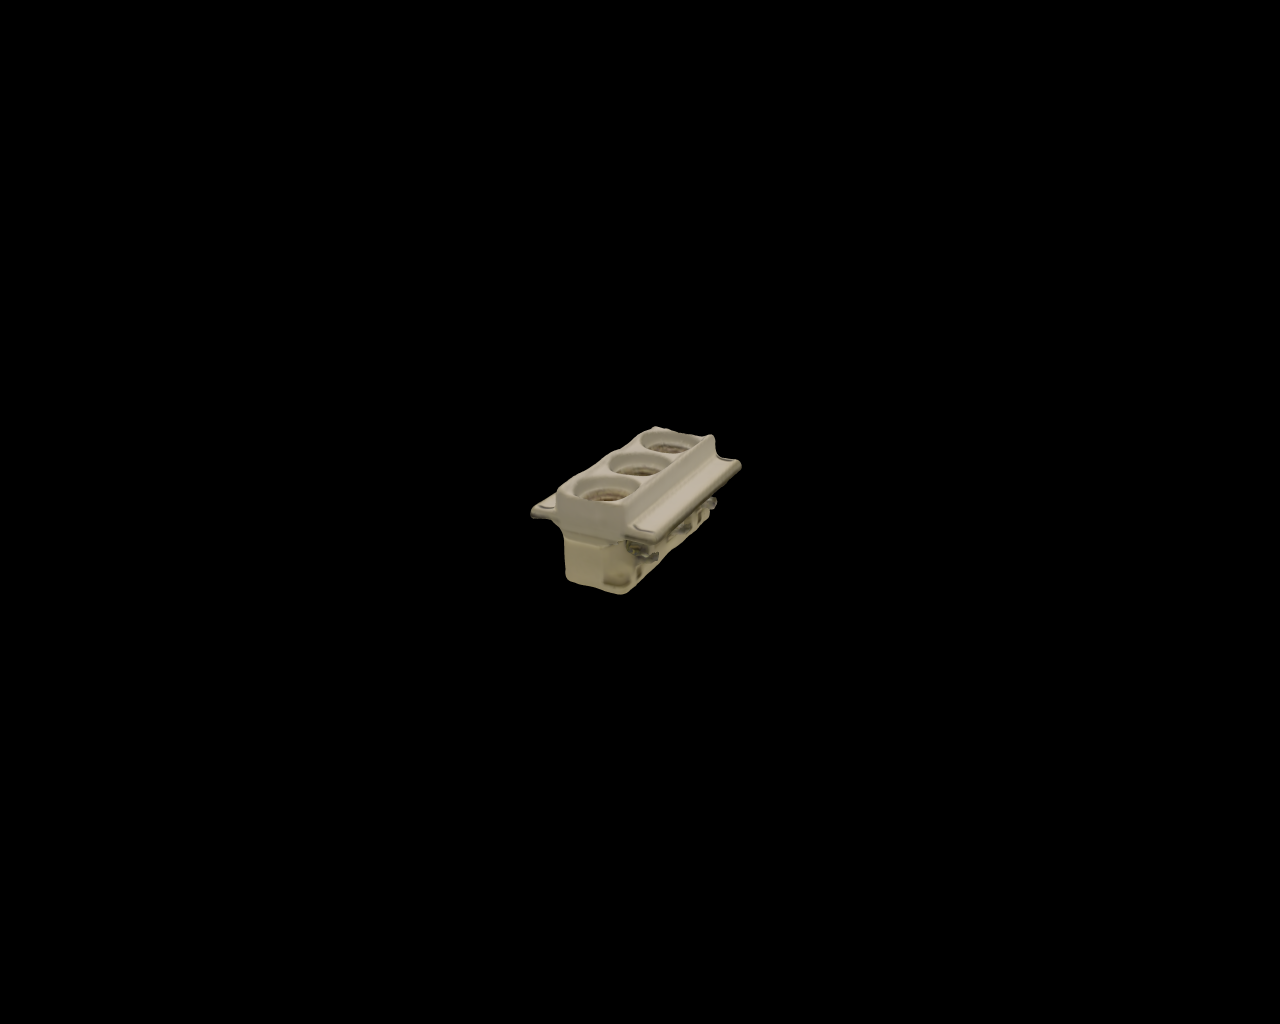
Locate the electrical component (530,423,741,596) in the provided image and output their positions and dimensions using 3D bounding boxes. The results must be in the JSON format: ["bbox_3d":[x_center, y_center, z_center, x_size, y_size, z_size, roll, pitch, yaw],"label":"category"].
[{"bbox_3d":[0.001,-0.003,0.650,0.079,0.063,0.121,12,27,25],"label":"electrical component"}]
